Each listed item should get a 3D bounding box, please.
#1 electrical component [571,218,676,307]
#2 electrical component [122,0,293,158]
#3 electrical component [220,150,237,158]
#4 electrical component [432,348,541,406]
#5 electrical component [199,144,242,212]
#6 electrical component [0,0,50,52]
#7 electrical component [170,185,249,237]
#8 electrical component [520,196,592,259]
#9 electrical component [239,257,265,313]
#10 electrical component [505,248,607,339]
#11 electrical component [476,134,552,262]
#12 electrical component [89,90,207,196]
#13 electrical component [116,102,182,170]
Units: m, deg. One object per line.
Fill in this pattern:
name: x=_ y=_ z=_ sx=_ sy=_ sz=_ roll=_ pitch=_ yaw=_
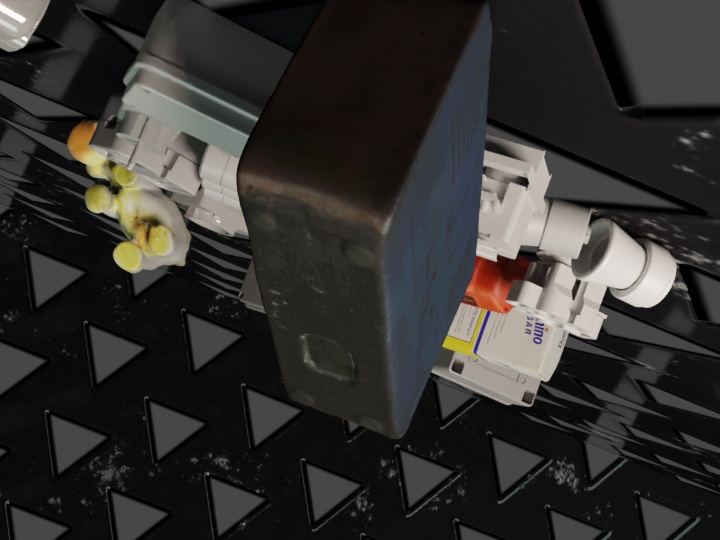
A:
electrical component: x=0.176 y=-0.004 z=0.718 sx=0.055 sy=0.045 sz=0.045 roll=24 pitch=172 yaw=-19
electrical component: x=-0.082 y=-0.110 z=0.655 sx=0.113 sy=0.057 sz=0.078 roll=24 pitch=172 yaw=-18
electrical component: x=-0.071 y=-0.092 z=0.799 sx=0.081 sy=0.043 sz=0.043 roll=20 pitch=172 yaw=16
electrical component: x=0.139 y=0.073 z=1.112 sx=0.109 sy=0.108 sz=0.056 roll=25 pitch=169 yaw=-21
electrical component: x=-0.089 y=-0.080 z=0.898 sx=0.074 sy=0.052 sz=0.138 roll=22 pitch=172 yaw=-4
electrical component: x=-0.224 y=-0.170 z=0.647 sx=0.059 sy=0.053 sz=0.095 roll=27 pitch=170 yaw=-36
electrical component: x=-0.144 y=-0.070 z=1.100 sx=0.050 sy=0.055 sz=0.089 roll=16 pitch=171 yaw=35
electrical component: x=0.119 y=-0.031 z=0.707 sx=0.065 sy=0.044 sz=0.044 roll=16 pitch=171 yaw=8
electrical component: x=-0.074 y=-0.003 z=1.160 sx=0.057 sy=0.113 sz=0.078 roll=25 pitch=172 yaw=-40
electrical component: x=0.159 y=0.013 z=0.836 sx=0.078 sy=0.057 sz=0.058 roll=25 pitch=172 yaw=-21
electrical component: x=0.047 y=-0.054 z=0.660 sx=0.121 sy=0.063 sz=0.079 roll=19 pitch=172 yaw=19
electrical component: x=-0.170 y=-0.108 z=0.897 sx=0.054 sy=0.059 sz=0.095 roll=15 pitch=170 yaw=40
electrical component: x=-0.155 y=-0.109 z=0.792 sx=0.047 sy=0.075 sz=0.083 roll=24 pitch=172 yaw=-15
